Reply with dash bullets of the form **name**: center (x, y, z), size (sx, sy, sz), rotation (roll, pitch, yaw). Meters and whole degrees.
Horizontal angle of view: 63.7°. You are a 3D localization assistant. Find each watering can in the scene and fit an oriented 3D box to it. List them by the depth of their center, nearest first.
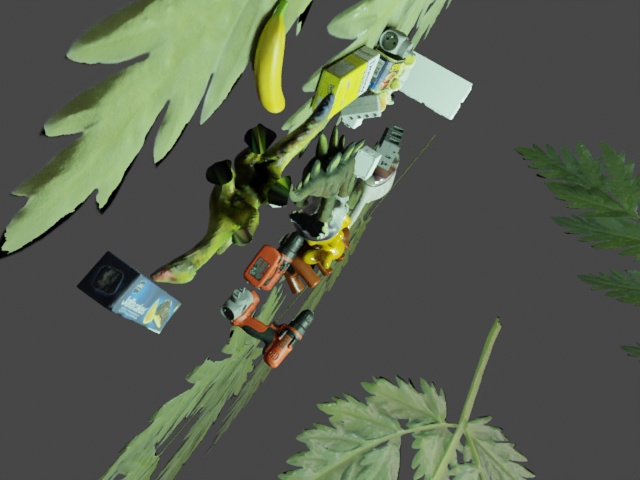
- **watering can**: center (0.181, -0.185, 1.801), size (0.351, 0.104, 0.221), rotation (-54, 168, -14)

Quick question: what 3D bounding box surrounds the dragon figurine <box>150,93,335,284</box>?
- **dragon figurine**: center (-0.123, -0.075, 0.881), size (0.417, 0.122, 0.239), rotation (-48, -176, -28)

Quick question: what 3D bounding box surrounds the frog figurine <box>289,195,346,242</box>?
- **frog figurine**: center (0.004, -0.068, 1.353), size (0.136, 0.122, 0.162), rotation (-25, -168, 24)
